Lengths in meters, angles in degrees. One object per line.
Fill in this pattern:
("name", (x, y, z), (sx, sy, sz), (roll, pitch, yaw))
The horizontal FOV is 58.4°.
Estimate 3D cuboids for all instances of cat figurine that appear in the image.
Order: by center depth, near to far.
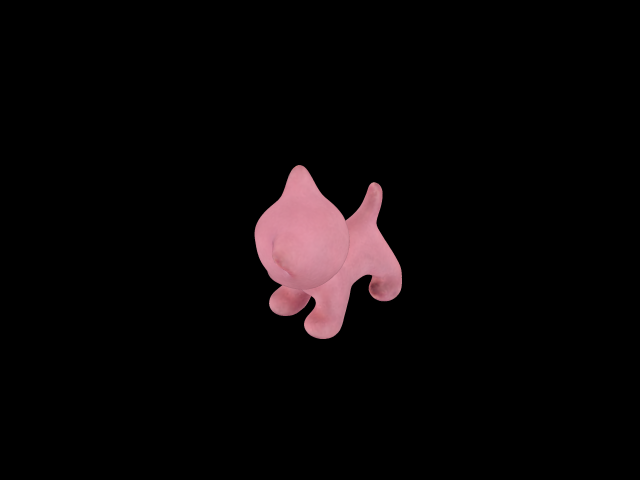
("cat figurine", (0.004, 0.001, 0.400), (0.067, 0.118, 0.128), (27, 42, 36))
